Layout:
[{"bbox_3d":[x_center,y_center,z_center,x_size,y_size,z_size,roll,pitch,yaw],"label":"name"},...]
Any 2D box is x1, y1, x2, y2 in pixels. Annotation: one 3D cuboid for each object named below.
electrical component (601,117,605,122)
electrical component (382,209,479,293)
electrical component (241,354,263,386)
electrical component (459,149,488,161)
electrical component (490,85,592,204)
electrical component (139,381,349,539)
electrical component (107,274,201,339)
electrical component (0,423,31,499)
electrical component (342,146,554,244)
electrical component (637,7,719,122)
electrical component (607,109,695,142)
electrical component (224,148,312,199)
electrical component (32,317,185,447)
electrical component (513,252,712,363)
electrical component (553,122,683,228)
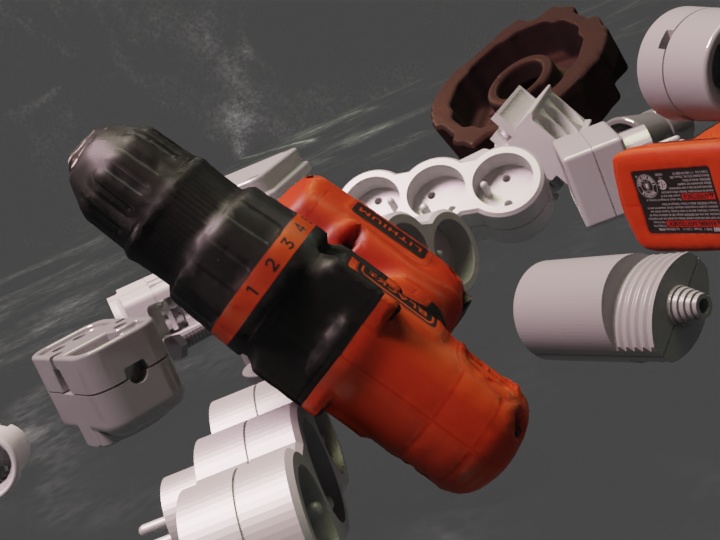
[{"bbox_3d":[0.201,-0.163,0.998,0.048,0.062,0.048,-1,-16,0],"label":"electrical component"},{"bbox_3d":[0.000,0.000,0.613,0.074,0.052,0.138,-15,-5,40],"label":"electrical component"},{"bbox_3d":[-0.051,0.035,0.610,0.048,0.055,0.066,-21,11,9],"label":"electrical component"},{"bbox_3d":[0.107,-0.079,0.869,0.078,0.040,0.040,-27,12,-22],"label":"electrical component"},{"bbox_3d":[0.129,-0.090,0.795,0.063,0.079,0.121,-50,0,24],"label":"electrical component"},{"bbox_3d":[-0.047,0.084,0.383,0.074,0.052,0.138,-22,11,3],"label":"electrical component"},{"bbox_3d":[-0.161,0.034,0.839,0.056,0.050,0.089,-25,11,-12],"label":"electrical component"},{"bbox_3d":[-0.214,0.110,0.626,0.040,0.040,0.046,-23,5,-3],"label":"electrical component"},{"bbox_3d":[0.060,-0.035,0.716,0.138,0.052,0.073,-9,-28,17],"label":"electrical component"},{"bbox_3d":[0.167,-0.096,0.506,0.055,0.055,0.047,-26,19,-14],"label":"electrical component"},{"bbox_3d":[0.202,-0.093,0.748,0.065,0.044,0.044,-25,11,-37],"label":"electrical component"},{"bbox_3d":[-0.070,-0.031,0.684,0.078,0.057,0.113,-21,12,14],"label":"electrical component"},{"bbox_3d":[-0.150,0.067,0.647,0.054,0.059,0.095,-30,14,-32],"label":"electrical component"},{"bbox_3d":[0.105,0.015,0.429,0.043,0.043,0.081,-30,13,-31],"label":"electrical component"},{"bbox_3d":[0.168,-0.069,0.683,0.076,0.047,0.083,-21,11,11],"label":"electrical component"}]
